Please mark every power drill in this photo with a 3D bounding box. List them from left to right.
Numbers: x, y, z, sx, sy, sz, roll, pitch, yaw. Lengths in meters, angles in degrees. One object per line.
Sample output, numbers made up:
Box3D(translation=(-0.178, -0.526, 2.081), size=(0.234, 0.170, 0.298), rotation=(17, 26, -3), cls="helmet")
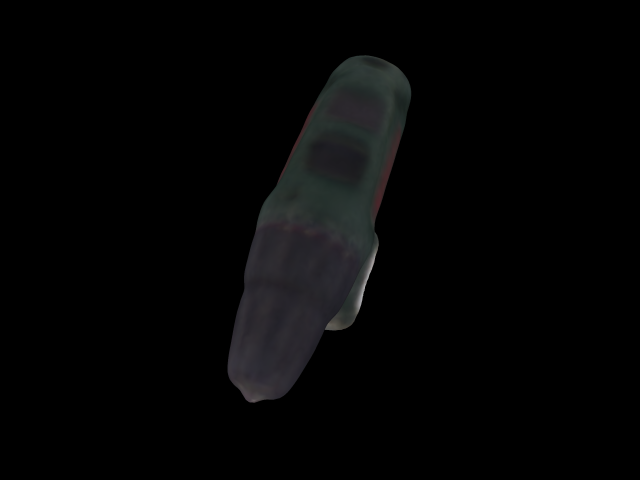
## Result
Box3D(translation=(0.004, 0.001, 0.400), size=(0.075, 0.208, 0.230), rotation=(17, 75, 5), cls="power drill")
